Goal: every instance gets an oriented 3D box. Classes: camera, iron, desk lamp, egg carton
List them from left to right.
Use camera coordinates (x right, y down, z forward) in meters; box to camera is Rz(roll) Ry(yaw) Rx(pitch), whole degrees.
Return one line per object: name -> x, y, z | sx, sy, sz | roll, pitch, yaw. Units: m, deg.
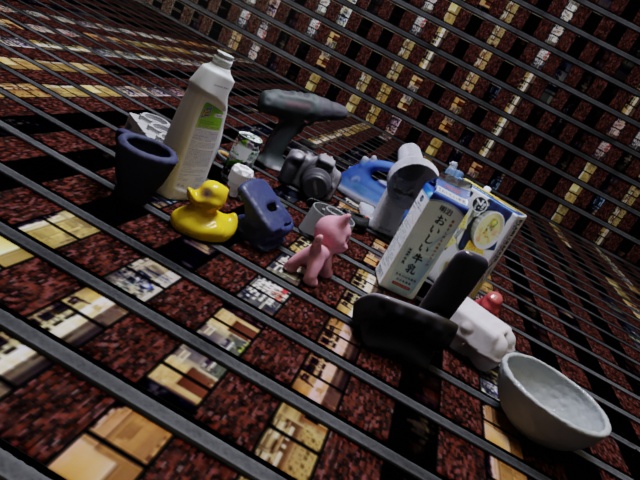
camera -> -0.018, -0.153, 1.339 | 0.143, 0.101, 0.137 | 25, 19, -6
iron -> 0.168, -0.149, 1.521 | 0.258, 0.141, 0.119 | 27, 19, -1
desk lamp -> 0.184, -0.117, 1.348 | 0.118, 0.213, 0.203 | 23, 19, -13
egg carton -> 0.252, 0.152, 0.960 | 0.150, 0.069, 0.107 | 37, 21, 26

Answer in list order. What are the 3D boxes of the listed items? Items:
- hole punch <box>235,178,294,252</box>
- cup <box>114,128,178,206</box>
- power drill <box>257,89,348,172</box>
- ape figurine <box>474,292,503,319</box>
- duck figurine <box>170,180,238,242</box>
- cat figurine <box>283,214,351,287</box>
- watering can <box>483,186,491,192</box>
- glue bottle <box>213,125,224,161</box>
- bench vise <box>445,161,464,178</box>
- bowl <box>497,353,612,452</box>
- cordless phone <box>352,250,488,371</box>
hole punch -> -0.094, -0.044, 0.963 | 0.101, 0.091, 0.109 | 31, 19, 10
cup -> -0.282, -0.108, 0.867 | 0.117, 0.095, 0.092 | 36, 20, 23
power drill -> -0.064, -0.270, 1.414 | 0.230, 0.208, 0.075 | 15, 22, -34
ape figurine -> 0.295, 0.133, 1.035 | 0.077, 0.092, 0.076 | 35, 20, 21
duck figurine -> -0.169, -0.049, 0.882 | 0.105, 0.086, 0.077 | 14, 23, -35
cat figurine -> 0.009, 0.003, 0.939 | 0.067, 0.117, 0.128 | 32, 19, 12
watering can -> 0.399, -0.049, 1.496 | 0.173, 0.194, 0.101 | 26, 19, -5
glue bottle -> -0.224, -0.243, 1.177 | 0.078, 0.173, 0.037 | 39, 22, 32
bench vise -> 0.300, -0.067, 1.365 | 0.122, 0.219, 0.206 | 12, 24, -39
bowl -> 0.314, 0.240, 0.807 | 0.167, 0.074, 0.167 | 25, 19, -9
cordless phone -> 0.144, 0.079, 0.822 | 0.148, 0.185, 0.094 | 21, 20, -18
